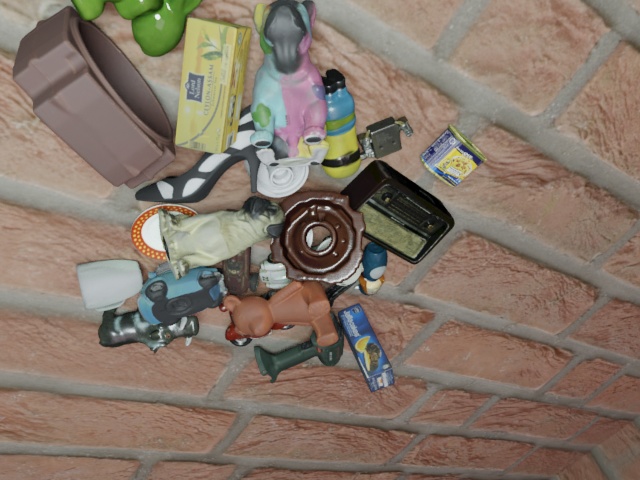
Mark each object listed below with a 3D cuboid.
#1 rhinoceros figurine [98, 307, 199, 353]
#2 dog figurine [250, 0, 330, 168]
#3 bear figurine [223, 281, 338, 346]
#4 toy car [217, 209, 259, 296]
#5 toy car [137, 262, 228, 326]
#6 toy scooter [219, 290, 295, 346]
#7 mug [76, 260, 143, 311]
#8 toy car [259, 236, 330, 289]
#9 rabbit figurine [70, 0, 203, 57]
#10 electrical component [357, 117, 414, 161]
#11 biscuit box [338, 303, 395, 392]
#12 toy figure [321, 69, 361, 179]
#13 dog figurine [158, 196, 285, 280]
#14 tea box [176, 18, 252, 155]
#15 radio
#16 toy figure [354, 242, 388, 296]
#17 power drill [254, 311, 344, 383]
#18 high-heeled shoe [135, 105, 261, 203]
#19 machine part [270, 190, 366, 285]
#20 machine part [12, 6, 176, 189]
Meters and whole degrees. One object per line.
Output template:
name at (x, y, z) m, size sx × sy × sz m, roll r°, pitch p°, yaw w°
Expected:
rhinoceros figurine at (-0.333, 0.166, 1.047) m, size 0.190 × 0.112 × 0.073 m, roll -4°, pitch 129°, yaw -7°
dog figurine at (-0.044, -0.229, 0.772) m, size 0.109 × 0.219 × 0.191 m, roll -2°, pitch 172°, yaw 2°
bear figurine at (-0.079, 0.146, 1.034) m, size 0.196 × 0.132 × 0.120 m, roll -15°, pitch 123°, yaw -7°
toy car at (-0.158, 0.029, 1.015) m, size 0.089 × 0.053 × 0.202 m, roll 11°, pitch 131°, yaw 1°
toy car at (-0.261, 0.083, 1.002) m, size 0.162 × 0.103 × 0.109 m, roll -20°, pitch 142°, yaw -10°
toy scooter at (-0.137, 0.155, 1.137) m, size 0.184 × 0.075 × 0.135 m, roll -26°, pitch 133°, yaw 10°
mug at (-0.379, 0.085, 0.979) m, size 0.107 × 0.081 × 0.109 m, roll -13°, pitch 130°, yaw -21°
toy car at (-0.025, 0.048, 1.093) m, size 0.202 × 0.056 × 0.073 m, roll -16°, pitch 134°, yaw -7°
rabbit figurine at (-0.222, -0.317, 0.679) m, size 0.159 × 0.121 × 0.170 m, roll -32°, pitch 152°, yaw -1°
electrical component at (0.113, -0.179, 0.950) m, size 0.102 × 0.045 × 0.078 m, roll -17°, pitch 133°, yaw -5°
biscuit box at (0.101, 0.237, 1.207) m, size 0.059 × 0.203 × 0.062 m, roll -21°, pitch 133°, yaw -6°
toy figure at (0.023, -0.182, 0.883) m, size 0.082 × 0.089 × 0.179 m, roll -9°, pitch 135°, yaw -2°
dog figurine at (-0.168, -0.013, 0.921) m, size 0.190 × 0.172 × 0.121 m, roll -16°, pitch 106°, yaw -25°
tea box at (-0.148, -0.215, 0.748) m, size 0.068 × 0.098 × 0.169 m, roll 12°, pitch 111°, yaw 1°
radio at (0.151, -0.052, 1.058) m, size 0.229 × 0.073 × 0.131 m, roll 27°, pitch 116°, yaw -36°
toy figure at (0.111, 0.072, 1.168) m, size 0.064 × 0.058 × 0.154 m, roll 6°, pitch 133°, yaw 3°
power drill at (-0.043, 0.245, 1.234) m, size 0.207 × 0.086 × 0.231 m, roll -25°, pitch 148°, yaw -2°
high-heeled shoe at (-0.196, -0.136, 0.873) m, size 0.249 × 0.145 × 0.086 m, roll -4°, pitch 179°, yaw 12°
machine part at (-0.002, -0.003, 0.953) m, size 0.179 × 0.179 × 0.056 m, roll -25°, pitch 172°, yaw 2°
machine part at (-0.279, -0.181, 0.692) m, size 0.087 × 0.201 × 0.201 m, roll -33°, pitch 133°, yaw 7°
